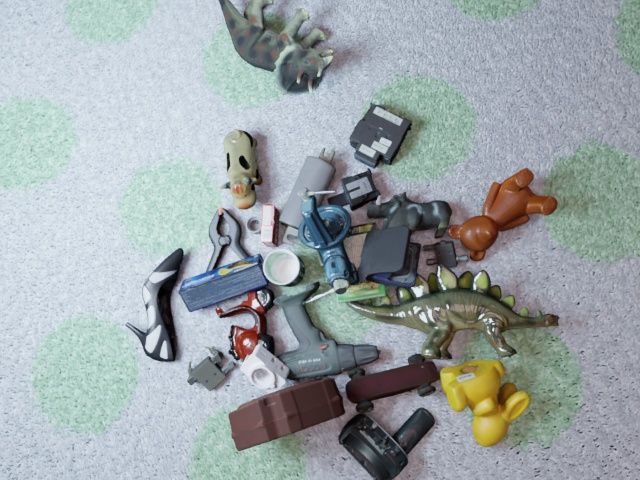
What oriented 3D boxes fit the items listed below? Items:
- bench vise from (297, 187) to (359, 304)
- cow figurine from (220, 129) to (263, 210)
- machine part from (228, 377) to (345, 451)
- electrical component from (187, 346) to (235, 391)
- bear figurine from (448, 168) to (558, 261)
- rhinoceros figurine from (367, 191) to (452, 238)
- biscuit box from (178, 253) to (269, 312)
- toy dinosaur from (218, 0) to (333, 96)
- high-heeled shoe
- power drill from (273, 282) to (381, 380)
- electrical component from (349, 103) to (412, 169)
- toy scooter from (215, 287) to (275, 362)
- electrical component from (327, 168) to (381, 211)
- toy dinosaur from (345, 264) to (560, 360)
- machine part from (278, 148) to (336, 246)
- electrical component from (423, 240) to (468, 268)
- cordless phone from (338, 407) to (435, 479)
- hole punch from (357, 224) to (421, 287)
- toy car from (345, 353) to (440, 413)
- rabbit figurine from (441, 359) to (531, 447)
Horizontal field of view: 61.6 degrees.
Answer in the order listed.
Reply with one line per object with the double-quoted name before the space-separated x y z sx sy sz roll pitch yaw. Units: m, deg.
"bench vise" 0.008 -0.006 1.126 0.129 0.240 0.224 -10 48 18
"cow figurine" -0.182 -0.164 1.249 0.086 0.127 0.195 -10 77 8
"machine part" -0.068 0.350 1.093 0.201 0.201 0.087 -5 69 -39
"electrical component" -0.254 0.292 1.222 0.078 0.045 0.102 43 90 -17
"bear figurine" 0.386 -0.049 1.162 0.196 0.132 0.120 -42 96 -8
"rhinoceros figurine" 0.201 -0.058 1.206 0.190 0.073 0.112 1 71 3
"biscuit box" -0.218 0.097 1.223 0.203 0.059 0.062 -19 112 8
"toy dinosaur" -0.130 -0.480 1.309 0.405 0.131 0.192 26 84 17
"high-heeled shoe" -0.343 0.153 1.240 0.145 0.086 0.248 31 87 5
"power drill" -0.002 0.200 1.195 0.232 0.086 0.207 -20 86 6
"electrical component" 0.135 -0.238 1.259 0.115 0.058 0.134 31 85 13
"toy scooter" -0.171 0.197 1.211 0.135 0.075 0.184 -3 77 6
"electrical component" 0.075 -0.110 1.249 0.119 0.047 0.075 -18 78 2
"toy dinosaur" 0.264 0.158 1.157 0.472 0.105 0.198 -3 72 11
"machine part" -0.030 -0.103 1.245 0.079 0.079 0.243 23 85 10
"electrical component" 0.280 0.030 1.194 0.094 0.021 0.063 -6 111 26
"cordless phone" 0.146 0.407 1.145 0.184 0.088 0.147 -43 78 -13
"hole punch" 0.153 0.039 1.155 0.116 0.092 0.142 -4 62 35
"toy car" 0.154 0.306 1.154 0.202 0.053 0.089 -13 54 -5
"rabbit figurine" 0.346 0.340 1.122 0.162 0.122 0.173 -17 93 -6
